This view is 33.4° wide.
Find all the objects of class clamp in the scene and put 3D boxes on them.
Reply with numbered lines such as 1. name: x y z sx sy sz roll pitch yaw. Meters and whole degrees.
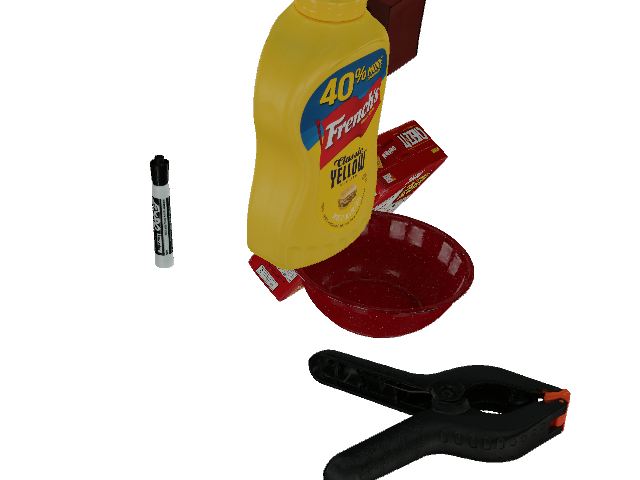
1. clamp: 0.074 0.116 0.675 0.171 0.039 0.120 2 37 3

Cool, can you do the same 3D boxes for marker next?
1. marker: -0.159 -0.029 1.067 0.020 0.121 0.020 1 29 -1

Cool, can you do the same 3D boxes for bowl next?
1. bowl: 0.050 0.037 0.931 0.162 0.055 0.162 5 31 -3

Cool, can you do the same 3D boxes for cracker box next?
1. cracker box: 0.030 -0.038 1.261 0.214 0.072 0.163 -47 -9 34

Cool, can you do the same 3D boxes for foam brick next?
1. foam brick: 0.048 -0.179 0.860 0.053 0.078 0.051 35 56 23

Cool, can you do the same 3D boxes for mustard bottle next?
1. mustard bottle: 0.001 -0.080 0.630 0.058 0.192 0.096 30 44 30
